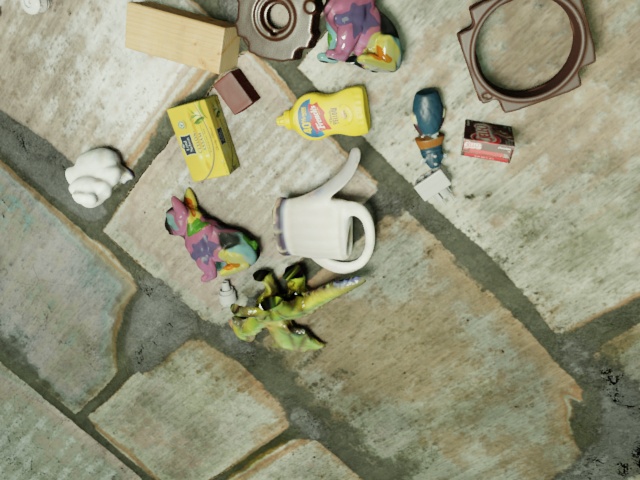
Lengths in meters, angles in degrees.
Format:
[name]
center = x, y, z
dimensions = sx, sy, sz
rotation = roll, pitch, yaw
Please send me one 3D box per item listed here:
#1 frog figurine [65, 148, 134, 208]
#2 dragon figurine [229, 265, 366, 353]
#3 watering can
[frog figurine]
center = -0.526, -0.143, 1.185
dimensions = 0.137, 0.162, 0.120
rotation = 7, 114, 12
[dragon figurine]
center = -0.059, 0.186, 1.248
dimensions = 0.409, 0.125, 0.237
rotation = -6, 133, 22
[watering can]
center = 0.003, -0.055, 1.093
dimensions = 0.224, 0.106, 0.339
rotation = 3, 133, 12
